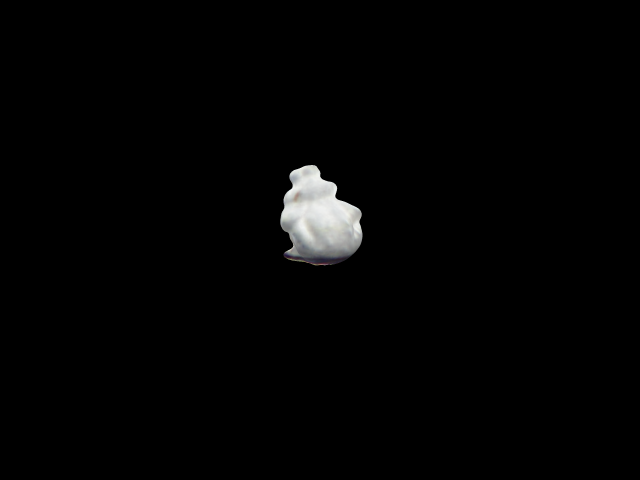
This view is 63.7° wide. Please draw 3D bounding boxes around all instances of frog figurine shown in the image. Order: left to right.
[{"bbox_3d":[0.003,-0.043,0.850,0.137,0.158,0.124,-1,10,-7],"label":"frog figurine"}]
